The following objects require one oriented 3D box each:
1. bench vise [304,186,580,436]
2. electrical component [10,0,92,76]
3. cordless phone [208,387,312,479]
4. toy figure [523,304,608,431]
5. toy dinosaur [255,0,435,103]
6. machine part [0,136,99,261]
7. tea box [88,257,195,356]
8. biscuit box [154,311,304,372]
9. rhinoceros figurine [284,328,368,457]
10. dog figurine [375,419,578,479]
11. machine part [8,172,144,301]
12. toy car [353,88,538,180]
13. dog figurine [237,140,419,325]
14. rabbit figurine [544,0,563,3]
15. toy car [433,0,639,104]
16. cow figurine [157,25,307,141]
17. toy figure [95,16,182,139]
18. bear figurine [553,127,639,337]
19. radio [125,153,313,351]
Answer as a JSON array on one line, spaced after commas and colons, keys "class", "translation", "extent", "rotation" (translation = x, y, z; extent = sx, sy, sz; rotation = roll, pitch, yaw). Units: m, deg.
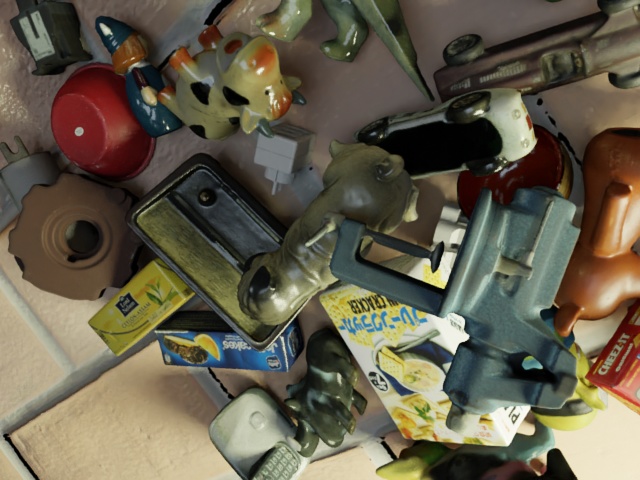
[{"class": "bench vise", "translation": [0.106, 0.044, 0.473], "extent": [0.241, 0.129, 0.223], "rotation": [20, 103, 13]}, {"class": "electrical component", "translation": [-0.356, -0.279, 0.693], "extent": [0.075, 0.048, 0.119], "rotation": [-15, 102, 25]}, {"class": "cordless phone", "translation": [-0.106, 0.308, 0.734], "extent": [0.089, 0.184, 0.146], "rotation": [-39, 92, 33]}, {"class": "toy figure", "translation": [0.243, 0.125, 0.591], "extent": [0.089, 0.082, 0.180], "rotation": [-31, 101, 40]}, {"class": "toy dinosaur", "translation": [-0.031, -0.305, 0.526], "extent": [0.405, 0.131, 0.192], "rotation": [26, 117, 4]}, {"class": "machine part", "translation": [-0.384, -0.037, 0.776], "extent": [0.079, 0.079, 0.243], "rotation": [-24, 99, 27]}, {"class": "tea box", "translation": [-0.230, 0.079, 0.747], "extent": [0.169, 0.098, 0.068], "rotation": [-39, 93, 26]}, {"class": "biscuit box", "translation": [-0.126, 0.138, 0.748], "extent": [0.203, 0.063, 0.059], "rotation": [-3, 109, 23]}, {"class": "rhinoceros figurine", "translation": [0.004, 0.211, 0.718], "extent": [0.112, 0.073, 0.190], "rotation": [16, 113, 14]}, {"class": "dog figurine", "translation": [0.179, 0.300, 0.630], "extent": [0.219, 0.192, 0.108], "rotation": [-14, 110, 9]}, {"class": "machine part", "translation": [-0.322, -0.004, 0.724], "extent": [0.179, 0.056, 0.179], "rotation": [-1, 94, -11]}, {"class": "toy car", "translation": [0.115, -0.099, 0.545], "extent": [0.202, 0.056, 0.073], "rotation": [-4, 122, 48]}, {"class": "dog figurine", "translation": [0.001, 0.001, 0.552], "extent": [0.121, 0.190, 0.172], "rotation": [37, 154, 12]}, {"class": "rabbit figurine", "translation": [0.181, -0.314, 0.455], "extent": [0.159, 0.121, 0.170], "rotation": [23, 97, 19]}, {"class": "toy car", "translation": [0.209, -0.164, 0.499], "extent": [0.202, 0.053, 0.089], "rotation": [-12, 132, 23]}, {"class": "cow figurine", "translation": [-0.097, -0.158, 0.578], "extent": [0.127, 0.085, 0.195], "rotation": [45, 157, -14]}, {"class": "toy figure", "translation": [-0.223, -0.203, 0.663], "extent": [0.064, 0.058, 0.154], "rotation": [-8, 110, 47]}, {"class": "bear figurine", "translation": [0.290, -0.001, 0.497], "extent": [0.132, 0.120, 0.195], "rotation": [12, 112, 30]}, {"class": "radio", "translation": [-0.108, 0.013, 0.657], "extent": [0.229, 0.073, 0.131], "rotation": [44, 81, 1]}]
